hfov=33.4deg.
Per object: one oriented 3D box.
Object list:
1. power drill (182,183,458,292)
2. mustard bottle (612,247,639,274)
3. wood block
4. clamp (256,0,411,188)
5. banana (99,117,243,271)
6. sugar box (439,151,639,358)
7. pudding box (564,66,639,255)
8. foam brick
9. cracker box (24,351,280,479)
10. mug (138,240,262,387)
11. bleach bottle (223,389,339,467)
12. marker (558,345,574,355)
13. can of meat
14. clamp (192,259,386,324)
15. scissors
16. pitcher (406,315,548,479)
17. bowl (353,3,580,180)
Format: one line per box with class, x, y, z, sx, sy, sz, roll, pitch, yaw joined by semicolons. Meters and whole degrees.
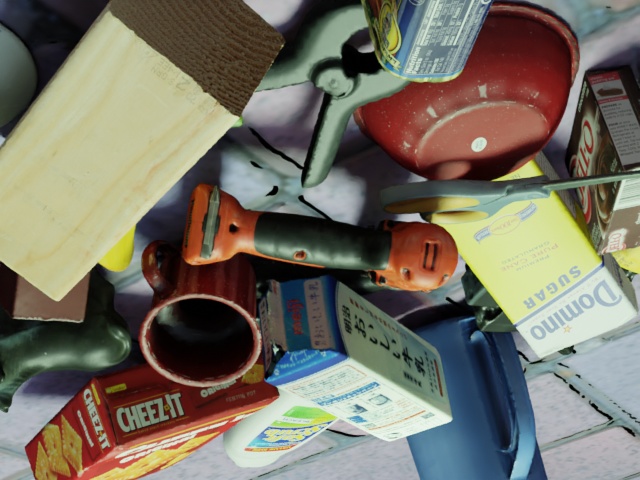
power drill;-0.005;0.001;0.785;0.187;0.057;0.184;7;177;-8
mustard bottle;0.316;-0.042;0.858;0.096;0.058;0.192;7;145;-22
wood block;-0.125;-0.065;0.635;0.090;0.090;0.206;39;130;-15
clamp;-0.002;-0.110;0.670;0.120;0.039;0.172;24;128;-29
banana;-0.130;-0.031;0.764;0.069;0.037;0.198;13;142;-33
sugar box;0.169;0.009;0.841;0.093;0.048;0.176;-28;115;26
pudding box;0.213;-0.056;0.776;0.039;0.090;0.113;-10;148;-4
foam brick;-0.204;0.028;0.788;0.052;0.051;0.078;7;-175;-26
cracker box;-0.158;0.168;0.976;0.163;0.072;0.214;-13;164;-36
mug;-0.098;0.046;0.832;0.093;0.081;0.117;-32;120;19
bleach bottle;-0.034;0.183;1.116;0.102;0.068;0.251;4;148;-22
marker;0.232;0.093;1.089;0.020;0.020;0.121;-25;146;22
can of meat;0.057;-0.148;0.572;0.057;0.102;0.084;-3;150;-13
clamp;-0.012;0.056;0.939;0.209;0.036;0.165;0;147;-13
scissors;0.143;-0.031;0.739;0.202;0.016;0.096;-3;168;16
pitcher;0.153;0.197;1.018;0.145;0.243;0.149;-23;153;16
bowl;0.105;-0.086;0.729;0.162;0.055;0.162;-7;148;-5
